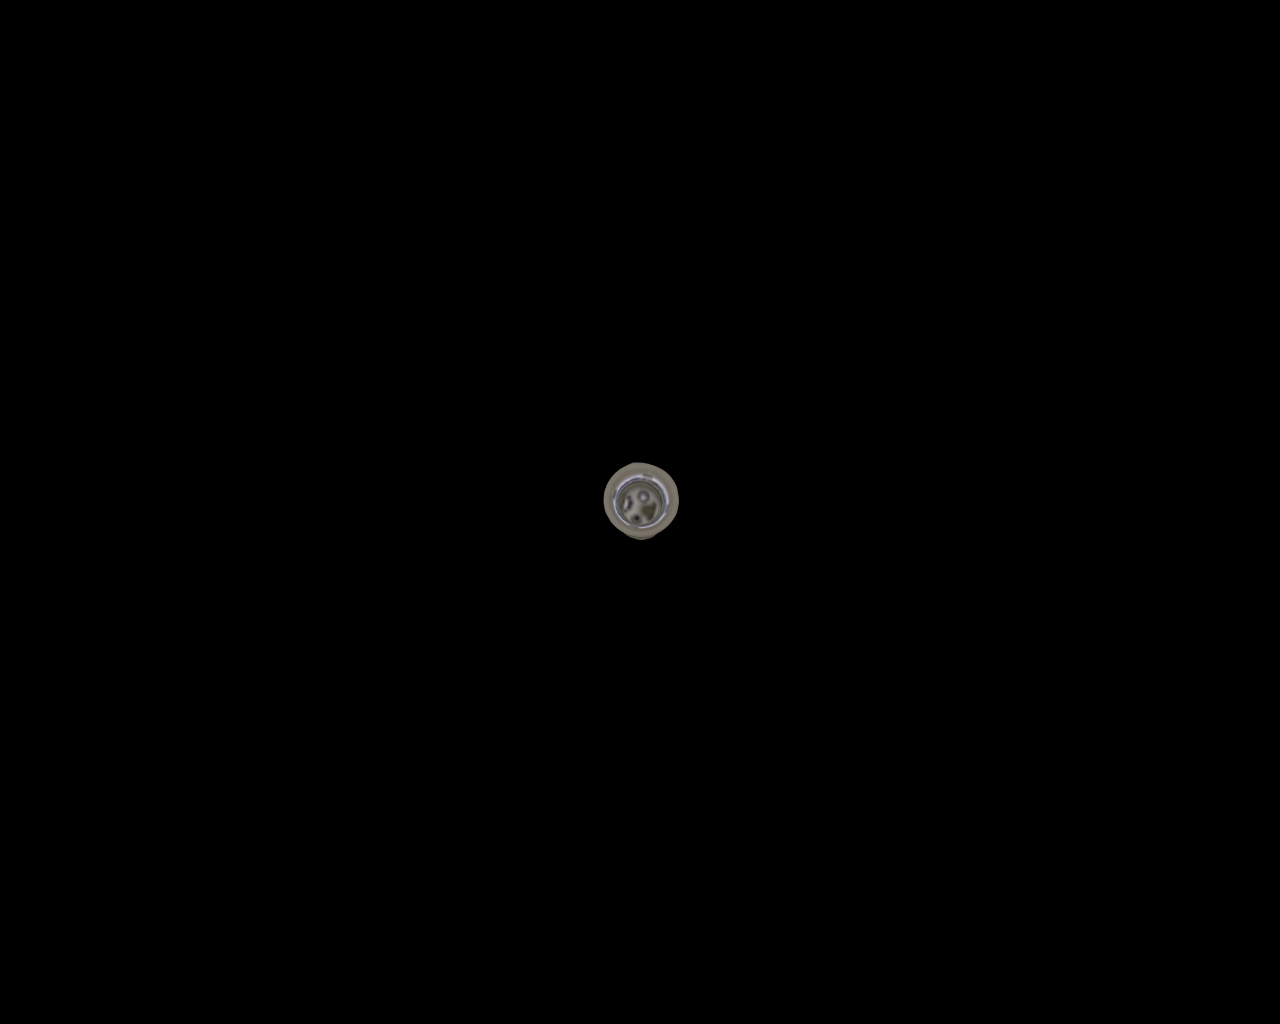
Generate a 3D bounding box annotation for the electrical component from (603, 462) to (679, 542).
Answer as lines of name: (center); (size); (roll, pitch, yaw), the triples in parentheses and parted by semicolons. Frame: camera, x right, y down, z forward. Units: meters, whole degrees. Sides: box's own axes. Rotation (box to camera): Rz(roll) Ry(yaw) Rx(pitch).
electrical component: (0.001, -0.003, 0.650); (0.044, 0.044, 0.065); (0, -9, 0)
